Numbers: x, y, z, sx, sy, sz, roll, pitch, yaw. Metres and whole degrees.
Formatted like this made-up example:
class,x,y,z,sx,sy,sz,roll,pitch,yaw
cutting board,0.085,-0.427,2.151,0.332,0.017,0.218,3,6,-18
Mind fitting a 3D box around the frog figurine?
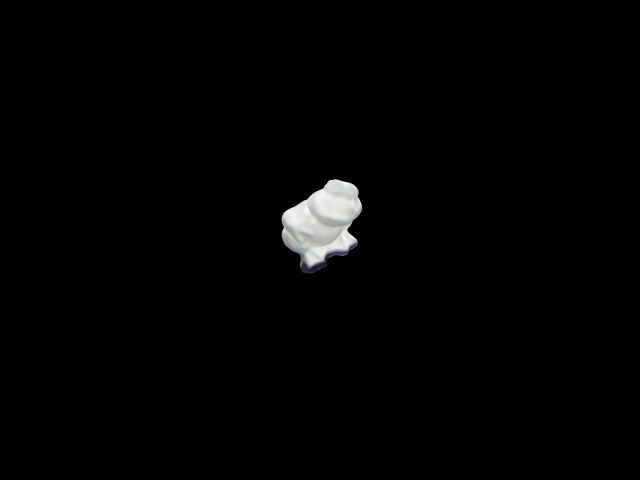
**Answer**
class,x,y,z,sx,sy,sz,roll,pitch,yaw
frog figurine,0.003,-0.043,0.850,0.138,0.155,0.125,-12,44,-12
